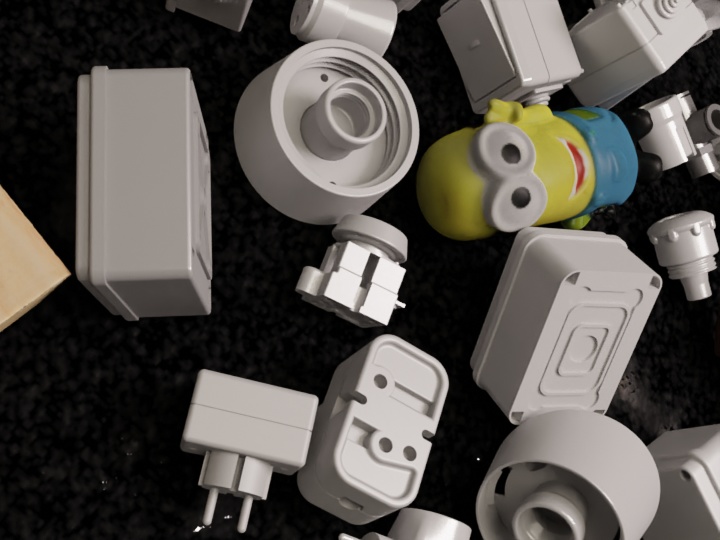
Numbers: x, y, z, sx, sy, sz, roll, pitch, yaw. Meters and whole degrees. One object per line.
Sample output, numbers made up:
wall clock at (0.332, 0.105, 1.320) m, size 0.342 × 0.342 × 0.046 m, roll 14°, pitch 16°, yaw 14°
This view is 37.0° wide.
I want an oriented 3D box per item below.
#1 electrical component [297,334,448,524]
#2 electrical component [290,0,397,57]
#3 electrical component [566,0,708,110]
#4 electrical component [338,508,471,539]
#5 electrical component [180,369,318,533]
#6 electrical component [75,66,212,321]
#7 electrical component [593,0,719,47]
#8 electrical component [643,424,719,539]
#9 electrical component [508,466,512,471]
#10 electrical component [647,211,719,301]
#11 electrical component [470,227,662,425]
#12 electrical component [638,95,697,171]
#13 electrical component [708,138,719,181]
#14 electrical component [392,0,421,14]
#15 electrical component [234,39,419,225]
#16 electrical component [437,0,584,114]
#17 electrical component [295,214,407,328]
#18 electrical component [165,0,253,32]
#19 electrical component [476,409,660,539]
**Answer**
electrical component at (0.005, 0.092, 0.614) m, size 0.054 × 0.059 × 0.095 m, roll 31°, pitch 55°, yaw -14°
electrical component at (-0.011, -0.158, 0.680) m, size 0.055 × 0.045 × 0.045 m, roll 17°, pitch 71°, yaw -23°
electrical component at (0.185, -0.155, 0.725) m, size 0.062 × 0.096 × 0.061 m, roll -42°, pitch 100°, yaw -28°
electrical component at (0.019, 0.174, 0.615) m, size 0.079 × 0.044 × 0.077 m, roll 26°, pitch 68°, yaw -20°
electrical component at (-0.065, 0.101, 0.579) m, size 0.066 × 0.047 × 0.076 m, roll 14°, pitch 71°, yaw -7°
electrical component at (-0.109, -0.036, 0.558) m, size 0.056 × 0.108 × 0.108 m, roll -2°, pitch 78°, yaw -3°
electrical component at (0.251, -0.208, 0.768) m, size 0.089 × 0.150 × 0.061 m, roll -15°, pitch 84°, yaw -30°
electrical component at (0.230, 0.165, 0.709) m, size 0.057 × 0.078 × 0.113 m, roll -27°, pitch 91°, yaw -33°
electrical component at (0.123, 0.129, 0.681) m, size 0.045 × 0.045 × 0.055 m, roll -36°, pitch 95°, yaw -29°
electrical component at (0.237, -0.010, 0.775) m, size 0.048 × 0.048 × 0.062 m, roll -18°, pitch 94°, yaw -30°
electrical component at (0.124, 0.034, 0.665) m, size 0.078 × 0.057 × 0.113 m, roll 3°, pitch 119°, yaw -27°
electrical component at (0.223, -0.100, 0.792) m, size 0.040 × 0.040 × 0.046 m, roll -30°, pitch 99°, yaw -30°
electrical component at (0.297, -0.098, 0.821) m, size 0.047 × 0.055 × 0.055 m, roll -25°, pitch 90°, yaw -34°
electrical component at (0.033, -0.238, 0.685) m, size 0.056 × 0.109 × 0.108 m, roll 13°, pitch 72°, yaw -22°
electrical component at (-0.015, -0.087, 0.651) m, size 0.108 × 0.060 × 0.108 m, roll 7°, pitch 75°, yaw -26°
electrical component at (0.100, -0.148, 0.725) m, size 0.061 × 0.062 × 0.096 m, roll -16°, pitch 86°, yaw -29°
electrical component at (0.000, 0.000, 0.648) m, size 0.066 × 0.048 × 0.055 m, roll 26°, pitch 75°, yaw -20°
electrical component at (-0.073, -0.199, 0.627) m, size 0.048 × 0.099 × 0.099 m, roll 20°, pitch 69°, yaw -8°
electrical component at (0.121, 0.138, 0.637) m, size 0.099 × 0.099 × 0.064 m, roll 58°, pitch 36°, yaw -4°
